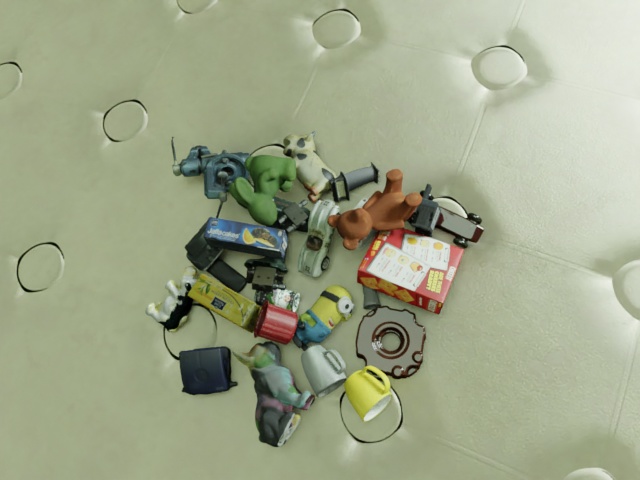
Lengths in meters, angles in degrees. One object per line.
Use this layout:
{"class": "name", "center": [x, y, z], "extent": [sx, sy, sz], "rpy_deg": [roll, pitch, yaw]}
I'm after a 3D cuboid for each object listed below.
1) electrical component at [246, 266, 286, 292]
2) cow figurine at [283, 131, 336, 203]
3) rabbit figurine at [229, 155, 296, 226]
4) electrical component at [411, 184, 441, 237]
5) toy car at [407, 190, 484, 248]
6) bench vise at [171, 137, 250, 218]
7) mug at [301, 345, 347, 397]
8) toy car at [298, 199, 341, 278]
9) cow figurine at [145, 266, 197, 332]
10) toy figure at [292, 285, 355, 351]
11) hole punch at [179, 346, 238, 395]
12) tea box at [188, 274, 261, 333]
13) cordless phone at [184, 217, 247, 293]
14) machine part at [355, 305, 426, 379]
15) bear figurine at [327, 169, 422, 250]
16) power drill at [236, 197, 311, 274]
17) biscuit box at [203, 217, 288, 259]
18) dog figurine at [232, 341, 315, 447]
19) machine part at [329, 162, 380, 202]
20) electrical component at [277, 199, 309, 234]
{"class": "electrical component", "center": [-0.135, 0.099, 1.340], "extent": [0.102, 0.045, 0.078], "rpy_deg": [3, 44, -2]}
{"class": "cow figurine", "center": [-0.031, -0.211, 1.454], "extent": [0.127, 0.085, 0.195], "rpy_deg": [-35, 76, -20]}
{"class": "rabbit figurine", "center": [-0.142, -0.124, 1.346], "extent": [0.159, 0.121, 0.170], "rpy_deg": [13, 74, -19]}
{"class": "electrical component", "center": [0.267, -0.074, 1.318], "extent": [0.048, 0.074, 0.119], "rpy_deg": [19, 79, 23]}
{"class": "toy car", "center": [0.314, -0.051, 1.362], "extent": [0.202, 0.053, 0.089], "rpy_deg": [27, 82, 21]}
{"class": "bench vise", "center": [-0.288, -0.175, 1.443], "extent": [0.224, 0.128, 0.241], "rpy_deg": [2, 38, -15]}
{"class": "mug", "center": [0.007, 0.296, 1.262], "extent": [0.107, 0.081, 0.109], "rpy_deg": [53, 128, 25]}
{"class": "toy car", "center": [-0.003, -0.004, 1.361], "extent": [0.074, 0.056, 0.201], "rpy_deg": [20, 98, 35]}
{"class": "cow figurine", "center": [-0.360, 0.150, 1.389], "extent": [0.098, 0.068, 0.167], "rpy_deg": [37, 83, 13]}
{"class": "toy figure", "center": [0.004, 0.186, 1.312], "extent": [0.180, 0.082, 0.089], "rpy_deg": [-42, 73, -4]}
{"class": "hole punch", "center": [-0.279, 0.316, 1.308], "extent": [0.142, 0.092, 0.116], "rpy_deg": [-6, 73, 3]}
{"class": "tea box", "center": [-0.234, 0.160, 1.350], "extent": [0.170, 0.098, 0.068], "rpy_deg": [25, 75, 18]}
{"class": "cordless phone", "center": [-0.249, 0.040, 1.417], "extent": [0.184, 0.088, 0.146], "rpy_deg": [37, 78, 8]}
{"class": "machine part", "center": [0.168, 0.241, 1.279], "extent": [0.179, 0.056, 0.179], "rpy_deg": [-3, 69, 8]}
{"class": "bear figurine", "center": [0.125, -0.069, 1.288], "extent": [0.196, 0.131, 0.120], "rpy_deg": [-20, 61, -20]}
{"class": "power drill", "center": [-0.136, -0.017, 1.415], "extent": [0.232, 0.086, 0.207], "rpy_deg": [10, 65, 10]}
{"class": "biscuit box", "center": [-0.185, -0.005, 1.339], "extent": [0.203, 0.062, 0.059], "rpy_deg": [10, 69, 9]}
{"class": "dog figurine", "center": [-0.129, 0.349, 1.264], "extent": [0.219, 0.108, 0.191], "rpy_deg": [33, 81, 23]}
{"class": "machine part", "center": [0.092, -0.155, 1.430], "extent": [0.139, 0.084, 0.039], "rpy_deg": [-25, 36, -10]}
{"class": "electrical component", "center": [-0.060, -0.062, 1.374], "extent": [0.094, 0.021, 0.063], "rpy_deg": [-40, 71, -13]}
